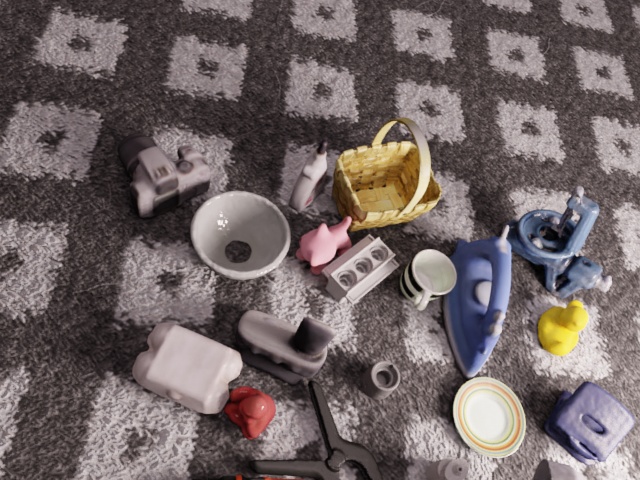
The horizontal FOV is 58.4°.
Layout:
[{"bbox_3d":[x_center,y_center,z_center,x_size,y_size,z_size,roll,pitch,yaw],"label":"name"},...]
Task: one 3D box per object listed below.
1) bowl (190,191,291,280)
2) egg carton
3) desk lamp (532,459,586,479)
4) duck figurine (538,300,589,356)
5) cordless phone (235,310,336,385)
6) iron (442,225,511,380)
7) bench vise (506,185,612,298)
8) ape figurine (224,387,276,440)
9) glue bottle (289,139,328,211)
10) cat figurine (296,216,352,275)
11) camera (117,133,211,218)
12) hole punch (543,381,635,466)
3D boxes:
[{"bbox_3d":[-0.138,0.003,0.983,0.167,0.074,0.167,6,60,-11],"label":"bowl"},{"bbox_3d":[-0.199,0.193,0.864,0.150,0.069,0.107,23,58,-2],"label":"egg carton"},{"bbox_3d":[0.368,0.404,0.813,0.203,0.213,0.118,20,59,-3],"label":"desk lamp"},{"bbox_3d":[0.452,0.156,1.047,0.077,0.086,0.105,29,58,3],"label":"duck figurine"},{"bbox_3d":[-0.050,0.139,0.866,0.147,0.185,0.094,21,58,-2],"label":"cordless phone"},{"bbox_3d":[0.294,0.102,1.003,0.119,0.141,0.258,14,59,-6],"label":"iron"},{"bbox_3d":[0.468,-0.003,1.062,0.207,0.219,0.121,28,58,2],"label":"bench vise"},{"bbox_3d":[-0.099,0.251,0.845,0.076,0.092,0.078,0,62,-14],"label":"ape figurine"},{"bbox_3d":[-0.012,-0.123,1.029,0.037,0.173,0.078,34,59,6],"label":"glue bottle"},{"bbox_3d":[0.009,0.004,0.996,0.067,0.117,0.128,45,60,12],"label":"cat figurine"},{"bbox_3d":[-0.282,-0.133,1.005,0.143,0.100,0.136,-29,72,-26],"label":"camera"},{"bbox_3d":[0.451,0.309,0.959,0.108,0.091,0.101,40,60,9],"label":"hole punch"}]
